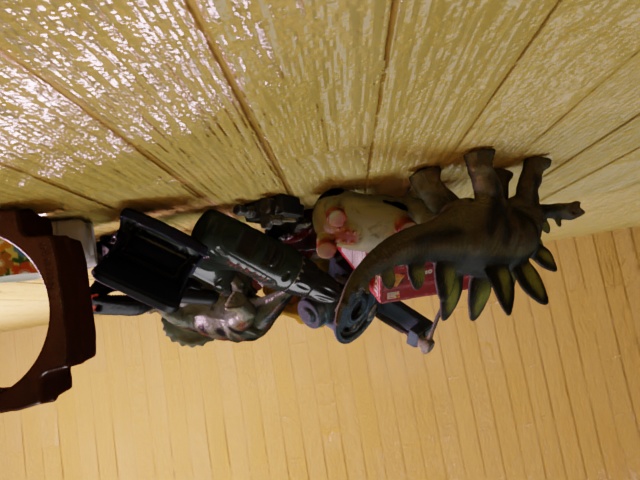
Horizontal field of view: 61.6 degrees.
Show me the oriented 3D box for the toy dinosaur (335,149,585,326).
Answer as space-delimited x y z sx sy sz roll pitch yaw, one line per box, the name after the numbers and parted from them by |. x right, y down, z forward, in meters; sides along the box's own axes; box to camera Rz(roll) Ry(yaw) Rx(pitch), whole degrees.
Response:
0.191 -0.005 0.650 0.471 0.198 0.105 -7 169 -34 | toy dinosaur

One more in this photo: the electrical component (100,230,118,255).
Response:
-0.251 0.019 0.744 0.119 0.074 0.047 -9 174 37 | electrical component

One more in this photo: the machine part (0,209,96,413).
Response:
-0.349 0.076 0.559 0.201 0.201 0.087 -10 175 -2 | machine part

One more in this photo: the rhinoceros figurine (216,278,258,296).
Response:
-0.150 0.062 1.083 0.073 0.112 0.190 -6 164 -39 | rhinoceros figurine

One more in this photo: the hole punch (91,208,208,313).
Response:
-0.198 0.014 0.651 0.142 0.092 0.116 24 -170 -13 | hole punch

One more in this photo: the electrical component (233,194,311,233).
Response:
-0.057 -0.032 0.711 0.078 0.045 0.102 -13 172 19 | electrical component

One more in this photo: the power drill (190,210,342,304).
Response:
-0.107 0.039 0.796 0.232 0.086 0.207 32 163 -32 | power drill

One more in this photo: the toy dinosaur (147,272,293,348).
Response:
-0.169 0.133 0.991 0.405 0.131 0.192 3 149 32 | toy dinosaur

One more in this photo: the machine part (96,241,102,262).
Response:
-0.347 0.025 0.828 0.084 0.039 0.139 -15 171 0 | machine part

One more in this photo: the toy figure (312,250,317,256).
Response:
-0.002 -0.005 0.976 0.155 0.057 0.064 -15 -150 27 | toy figure

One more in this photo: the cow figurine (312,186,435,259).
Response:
0.085 -0.026 0.724 0.195 0.085 0.127 5 -148 -14 | cow figurine

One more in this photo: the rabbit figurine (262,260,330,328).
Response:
-0.024 0.113 1.046 0.162 0.122 0.173 -11 168 28 | rabbit figurine

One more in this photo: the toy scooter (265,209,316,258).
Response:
-0.018 -0.008 0.852 0.135 0.075 0.184 -9 168 -10 | toy scooter

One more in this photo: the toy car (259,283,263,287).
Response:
-0.095 0.058 1.156 0.109 0.103 0.162 -1 167 -45 | toy car

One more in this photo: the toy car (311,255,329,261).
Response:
0.019 0.022 1.123 0.056 0.073 0.201 -10 174 38 | toy car

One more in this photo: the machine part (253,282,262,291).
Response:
-0.218 0.097 1.274 0.179 0.056 0.179 -12 152 -6 | machine part

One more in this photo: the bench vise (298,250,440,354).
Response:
0.092 0.103 0.875 0.241 0.128 0.223 28 -151 33 | bench vise
